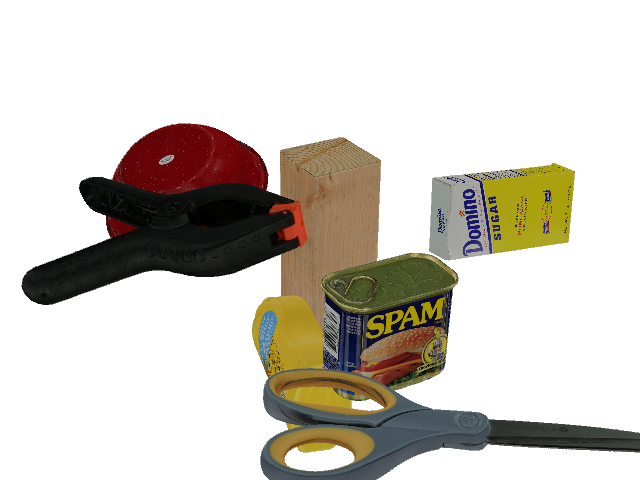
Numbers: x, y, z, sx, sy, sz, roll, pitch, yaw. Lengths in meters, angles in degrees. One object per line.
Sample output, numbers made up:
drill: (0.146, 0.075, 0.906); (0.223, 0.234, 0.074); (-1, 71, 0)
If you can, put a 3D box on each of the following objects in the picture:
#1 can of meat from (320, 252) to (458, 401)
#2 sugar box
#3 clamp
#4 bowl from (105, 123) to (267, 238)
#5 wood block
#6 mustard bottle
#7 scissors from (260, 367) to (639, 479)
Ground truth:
can of meat: (0.050, 0.065, 0.808); (0.101, 0.084, 0.058); (-13, 31, -26)
sugar box: (0.214, -0.034, 1.256); (0.176, 0.093, 0.048); (-9, 20, -26)
clamp: (-0.097, 0.000, 0.658); (0.172, 0.039, 0.120); (0, 42, 21)
bowl: (-0.133, -0.058, 0.987); (0.162, 0.162, 0.055); (0, -41, 20)
wood block: (0.009, -0.006, 1.274); (0.090, 0.206, 0.090); (-14, 30, -26)
mustard bottle: (-0.026, 0.107, 1.010); (0.058, 0.096, 0.192); (-5, 28, -16)
scissors: (0.059, 0.101, 0.514); (0.202, 0.016, 0.096); (10, 31, 20)
